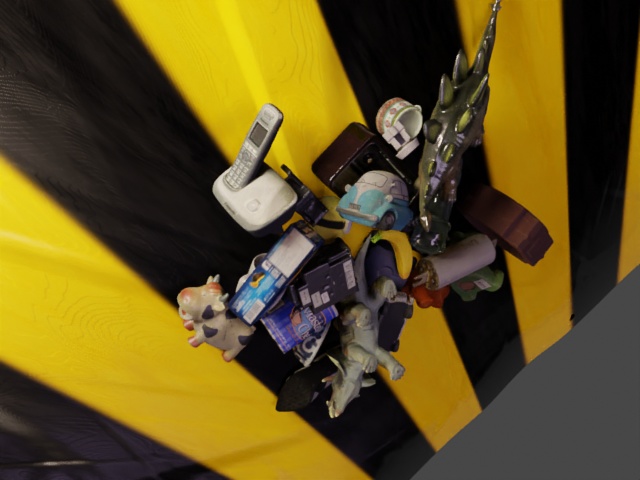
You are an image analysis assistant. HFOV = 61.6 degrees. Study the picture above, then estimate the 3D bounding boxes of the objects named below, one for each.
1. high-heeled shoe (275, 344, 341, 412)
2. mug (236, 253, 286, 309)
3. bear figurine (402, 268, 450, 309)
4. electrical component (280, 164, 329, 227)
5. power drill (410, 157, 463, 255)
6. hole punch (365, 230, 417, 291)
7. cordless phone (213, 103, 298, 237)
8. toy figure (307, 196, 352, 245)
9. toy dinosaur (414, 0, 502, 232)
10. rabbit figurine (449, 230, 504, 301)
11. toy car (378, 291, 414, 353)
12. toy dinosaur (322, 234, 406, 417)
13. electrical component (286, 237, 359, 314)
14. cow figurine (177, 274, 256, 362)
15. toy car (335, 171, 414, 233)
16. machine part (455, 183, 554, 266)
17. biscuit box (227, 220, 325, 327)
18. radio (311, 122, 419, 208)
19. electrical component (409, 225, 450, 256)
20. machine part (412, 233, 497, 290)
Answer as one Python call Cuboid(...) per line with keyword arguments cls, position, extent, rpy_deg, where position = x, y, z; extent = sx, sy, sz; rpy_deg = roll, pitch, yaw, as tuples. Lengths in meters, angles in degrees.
Cuboid(cls="high-heeled shoe", position=(-0.004, 0.342, 1.362), extent=(0.249, 0.086, 0.145), rpy_deg=(-38, 171, 20))
Cuboid(cls="mug", position=(-0.114, 0.094, 1.048), extent=(0.109, 0.081, 0.107), rpy_deg=(-18, 140, -43))
Cuboid(cls="bear figurine", position=(0.262, 0.137, 1.341), extent=(0.195, 0.132, 0.120), rpy_deg=(21, 137, -41))
Cuboid(cls="electrical component", position=(-0.042, -0.082, 0.967), extent=(0.048, 0.075, 0.119), rpy_deg=(-46, 142, 2))
Cuboid(cls="power drill", position=(0.247, -0.087, 1.122), extent=(0.086, 0.207, 0.231), rpy_deg=(10, 136, 8))
Cuboid(cls="hole punch", position=(0.143, 0.059, 1.213), extent=(0.116, 0.092, 0.142), rpy_deg=(7, 122, -36))
Cuboid(cls="cordless phone", position=(-0.082, -0.111, 0.857), extent=(0.088, 0.147, 0.184), rpy_deg=(1, 125, -47))
Cuboid(cls="toy figure", position=(-0.001, -0.001, 1.059), extent=(0.089, 0.082, 0.180), rpy_deg=(16, 115, -41))
Cuboid(cls="toy dinosaur", position=(0.259, -0.236, 0.987), extent=(0.198, 0.105, 0.471), rpy_deg=(67, 41, -71))
Cuboid(cls="rabbit figurine", position=(0.358, 0.043, 1.336), extent=(0.159, 0.170, 0.121), rpy_deg=(29, 138, -18))
Cuboid(cls="toy car", position=(0.160, 0.193, 1.244), extent=(0.073, 0.056, 0.201), rpy_deg=(9, 127, -6))
Cuboid(cls="toy dinosaur", position=(0.082, 0.181, 1.177), extent=(0.131, 0.192, 0.404), rpy_deg=(-3, 96, -32))
Cuboid(cls="electrical component", position=(0.001, 0.072, 1.019), extent=(0.134, 0.058, 0.114), rpy_deg=(-24, 129, -16))
Cuboid(cls="cow figurine", position=(-0.196, 0.147, 1.028), extent=(0.127, 0.086, 0.194), rpy_deg=(-40, 136, 6))
Cuboid(cls="toy car", position=(0.112, -0.072, 0.967), extent=(0.161, 0.109, 0.102), rpy_deg=(4, 103, -49))
Cuboid(cls="machine part", position=(0.436, -0.040, 1.269), extent=(0.087, 0.202, 0.200), rpy_deg=(-53, 137, 4))
Cuboid(cls="biscuit box", position=(-0.079, 0.059, 0.945), extent=(0.202, 0.059, 0.063), rpy_deg=(-50, 174, 19))
Cuboid(cls="radio", position=(0.100, -0.118, 1.045), extent=(0.131, 0.073, 0.229), rpy_deg=(-48, 139, 7))
Cuboid(cls="electrical component", position=(0.246, -0.003, 1.234), extent=(0.078, 0.102, 0.045), rpy_deg=(-35, 146, -49))
Cuboid(cls="machine part", position=(0.305, 0.047, 1.198), extent=(0.243, 0.079, 0.079), rpy_deg=(-22, 134, -21))
